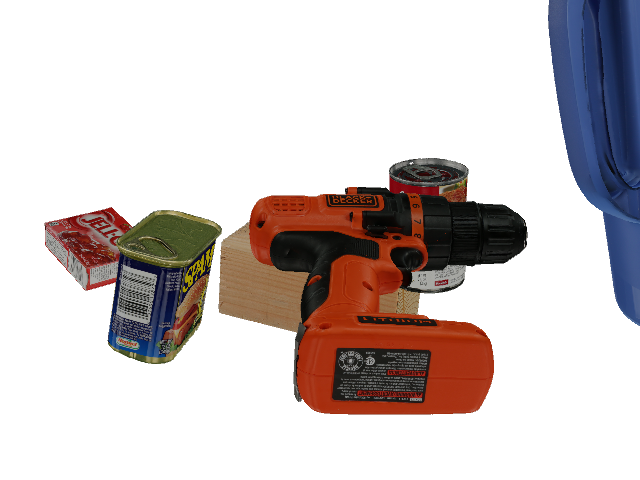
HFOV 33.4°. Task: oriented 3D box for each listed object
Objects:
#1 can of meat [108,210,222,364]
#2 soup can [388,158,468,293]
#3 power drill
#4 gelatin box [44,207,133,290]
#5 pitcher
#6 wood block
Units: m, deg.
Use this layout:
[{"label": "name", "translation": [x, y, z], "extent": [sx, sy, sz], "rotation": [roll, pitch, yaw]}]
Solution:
[{"label": "can of meat", "translation": [-0.117, 0.034, 0.797], "extent": [0.057, 0.084, 0.102], "rotation": [15, 20, 8]}, {"label": "soup can", "translation": [0.094, -0.013, 0.928], "extent": [0.068, 0.102, 0.068], "rotation": [-2, 22, 0]}, {"label": "power drill", "translation": [0.050, 0.028, 0.644], "extent": [0.184, 0.057, 0.187], "rotation": [-1, 28, -4]}, {"label": "gelatin box", "translation": [-0.209, 0.006, 1.009], "extent": [0.073, 0.030, 0.089], "rotation": [-16, 39, -35]}, {"label": "pitcher", "translation": [0.202, -0.068, 0.584], "extent": [0.149, 0.243, 0.145], "rotation": [-7, 22, 9]}, {"label": "wood block", "translation": [0.000, 0.049, 1.180], "extent": [0.206, 0.091, 0.090], "rotation": [13, 24, 19]}]
